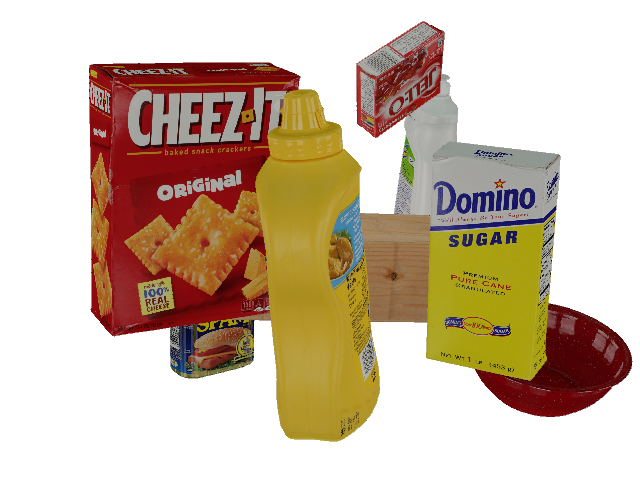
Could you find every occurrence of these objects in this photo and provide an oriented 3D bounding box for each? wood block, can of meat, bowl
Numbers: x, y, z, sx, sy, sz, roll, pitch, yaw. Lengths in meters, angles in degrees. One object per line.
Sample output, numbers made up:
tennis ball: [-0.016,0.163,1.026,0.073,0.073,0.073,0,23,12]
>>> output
wood block: [0.013,0.025,1.065,0.206,0.091,0.090,2,17,-8]
can of meat: [-0.123,0.103,1.214,0.101,0.084,0.058,-9,18,-35]
bowl: [0.211,0.120,1.020,0.162,0.055,0.162,4,27,-2]

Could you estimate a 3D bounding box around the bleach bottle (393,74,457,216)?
bleach bottle: [0.122,-0.062,1.213,0.068,0.251,0.103,-2,24,-14]

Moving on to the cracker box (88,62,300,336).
cracker box: [-0.106,-0.037,0.893,0.163,0.214,0.072,-6,20,-28]

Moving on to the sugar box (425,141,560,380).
sugar box: [0.133,0.016,0.839,0.093,0.176,0.048,9,25,26]

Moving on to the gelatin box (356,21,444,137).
gelatin box: [0.073,-0.146,0.967,0.089,0.073,0.030,-36,58,-25]

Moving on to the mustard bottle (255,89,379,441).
mustard bottle: [-0.002,0.010,0.606,0.058,0.192,0.096,1,20,16]
